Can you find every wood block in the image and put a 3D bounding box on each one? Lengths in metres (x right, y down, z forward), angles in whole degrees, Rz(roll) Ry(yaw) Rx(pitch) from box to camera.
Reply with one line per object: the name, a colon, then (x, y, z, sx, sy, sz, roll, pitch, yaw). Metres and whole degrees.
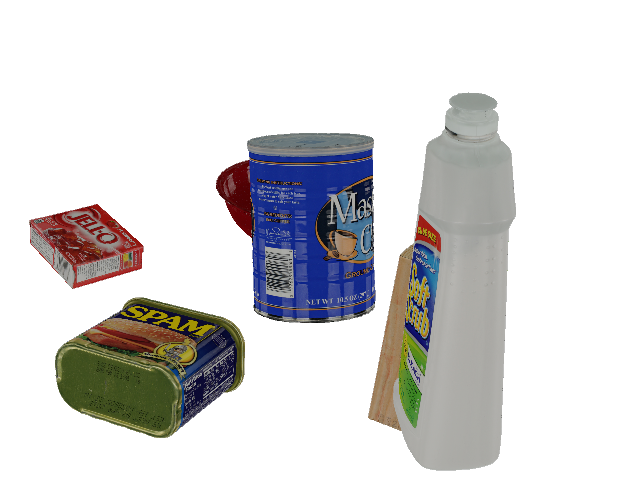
wood block: (0.126, 0.110, 1.209, 0.090, 0.206, 0.090, 18, 23, 20)

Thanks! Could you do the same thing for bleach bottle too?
bleach bottle: (0.088, 0.024, 0.690, 0.068, 0.251, 0.102, -4, 30, -6)

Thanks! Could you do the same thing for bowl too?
bowl: (-0.032, -0.034, 1.136, 0.162, 0.055, 0.162, 4, 28, -3)

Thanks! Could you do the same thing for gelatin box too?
gelatin box: (-0.219, 0.003, 0.995, 0.073, 0.030, 0.089, -17, 40, -36)

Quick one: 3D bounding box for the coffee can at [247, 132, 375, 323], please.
coffee can: (-0.007, -0.013, 0.876, 0.103, 0.140, 0.103, -1, 12, 0)

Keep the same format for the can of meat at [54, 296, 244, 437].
can of meat: (-0.116, 0.085, 0.723, 0.102, 0.057, 0.083, 12, 22, 23)
